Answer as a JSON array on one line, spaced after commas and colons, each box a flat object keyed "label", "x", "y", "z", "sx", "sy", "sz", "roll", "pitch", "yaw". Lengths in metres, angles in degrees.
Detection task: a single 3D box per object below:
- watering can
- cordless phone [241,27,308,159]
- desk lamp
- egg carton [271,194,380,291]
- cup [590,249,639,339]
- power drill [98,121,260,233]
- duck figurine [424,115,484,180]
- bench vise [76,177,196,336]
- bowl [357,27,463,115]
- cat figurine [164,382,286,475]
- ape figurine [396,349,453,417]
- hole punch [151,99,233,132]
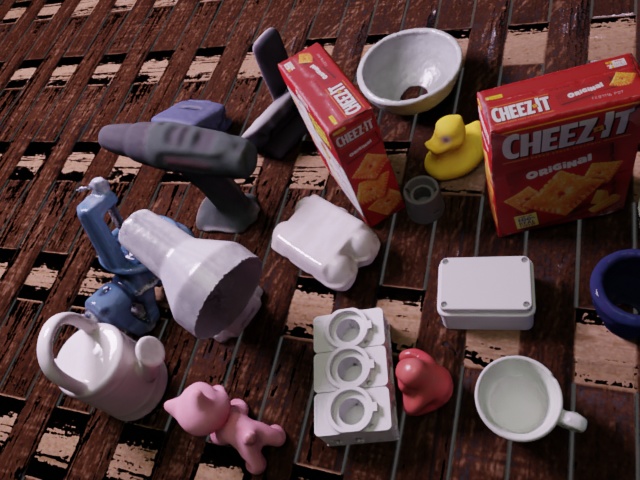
[{"label": "watering can", "x": -0.281, "y": 0.156, "z": 0.738, "sx": 0.173, "sy": 0.194, "sz": 0.100, "roll": -27, "pitch": 54, "yaw": 2}, {"label": "cordless phone", "x": -0.087, "y": -0.236, "z": 0.922, "sx": 0.093, "sy": 0.185, "sz": 0.148, "roll": 28, "pitch": 72, "yaw": 32}, {"label": "desk lamp", "x": -0.157, "y": 0.054, "z": 0.746, "sx": 0.202, "sy": 0.214, "sz": 0.118, "roll": 28, "pitch": 72, "yaw": 32}, {"label": "egg carton", "x": 0.007, "y": 0.003, "z": 0.808, "sx": 0.149, "sy": 0.070, "sz": 0.107, "roll": 31, "pitch": 73, "yaw": 32}, {"label": "cup", "x": 0.349, "y": 0.079, "z": 0.622, "sx": 0.091, "sy": 0.095, "sz": 0.117, "roll": -29, "pitch": 54, "yaw": 1}, {"label": "power drill", "x": -0.186, "y": -0.096, "z": 0.854, "sx": 0.229, "sy": 0.209, "sz": 0.075, "roll": 2, "pitch": 60, "yaw": 21}, {"label": "duck figurine", "x": 0.194, "y": -0.145, "z": 0.825, "sx": 0.104, "sy": 0.086, "sz": 0.077, "roll": -35, "pitch": 54, "yaw": -4}, {"label": "bench vise", "x": -0.273, "y": 0.028, "z": 0.800, "sx": 0.121, "sy": 0.220, "sz": 0.207, "roll": 1, "pitch": 59, "yaw": 20}, {"label": "bowl", "x": 0.147, "y": -0.257, "z": 0.919, "sx": 0.167, "sy": 0.075, "sz": 0.167, "roll": -9, "pitch": 57, "yaw": 14}, {"label": "cat figurine", "x": -0.119, "y": 0.216, "z": 0.689, "sx": 0.127, "sy": 0.118, "sz": 0.067, "roll": 22, "pitch": 69, "yaw": 30}, {"label": "ape figurine", "x": 0.112, "y": 0.160, "z": 0.658, "sx": 0.076, "sy": 0.092, "sz": 0.078, "roll": 9, "pitch": 63, "yaw": 25}, {"label": "hole punch", "x": -0.227, "y": -0.213, "z": 1.016, "sx": 0.108, "sy": 0.091, "sz": 0.101, "roll": 11, "pitch": 64, "yaw": 26}]
